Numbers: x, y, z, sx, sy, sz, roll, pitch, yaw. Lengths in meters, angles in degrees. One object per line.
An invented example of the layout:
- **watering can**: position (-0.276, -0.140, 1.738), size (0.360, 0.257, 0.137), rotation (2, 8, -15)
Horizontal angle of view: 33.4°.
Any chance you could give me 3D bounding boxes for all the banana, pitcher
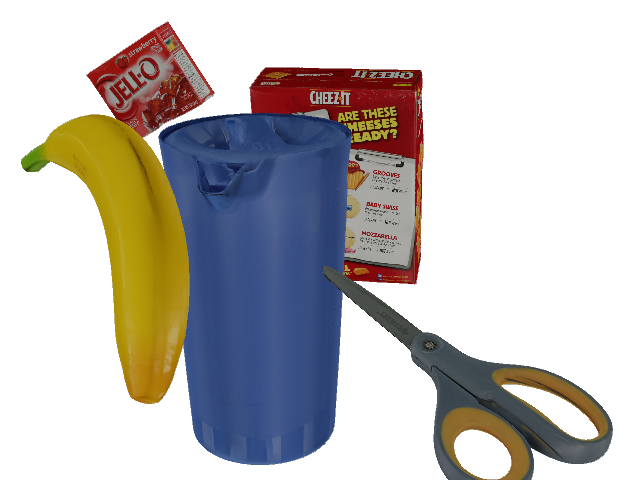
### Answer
- **banana**: position (-0.098, -0.009, 0.527), size (0.037, 0.070, 0.198), rotation (12, 30, -38)
- **pitcher**: position (-0.040, 0.030, 0.782), size (0.149, 0.243, 0.145), rotation (-11, 22, -28)

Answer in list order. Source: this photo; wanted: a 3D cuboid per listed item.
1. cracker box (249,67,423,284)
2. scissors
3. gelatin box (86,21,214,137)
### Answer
- **cracker box**: position (0.020, -0.065, 1.083), size (0.164, 0.214, 0.072), rotation (3, 29, 10)
- **scissors**: position (0.053, 0.073, 0.566), size (0.202, 0.016, 0.096), rotation (23, 45, 32)
- **gelatin box**: position (-0.147, -0.135, 0.919), size (0.089, 0.073, 0.030), rotation (-24, 16, 32)
